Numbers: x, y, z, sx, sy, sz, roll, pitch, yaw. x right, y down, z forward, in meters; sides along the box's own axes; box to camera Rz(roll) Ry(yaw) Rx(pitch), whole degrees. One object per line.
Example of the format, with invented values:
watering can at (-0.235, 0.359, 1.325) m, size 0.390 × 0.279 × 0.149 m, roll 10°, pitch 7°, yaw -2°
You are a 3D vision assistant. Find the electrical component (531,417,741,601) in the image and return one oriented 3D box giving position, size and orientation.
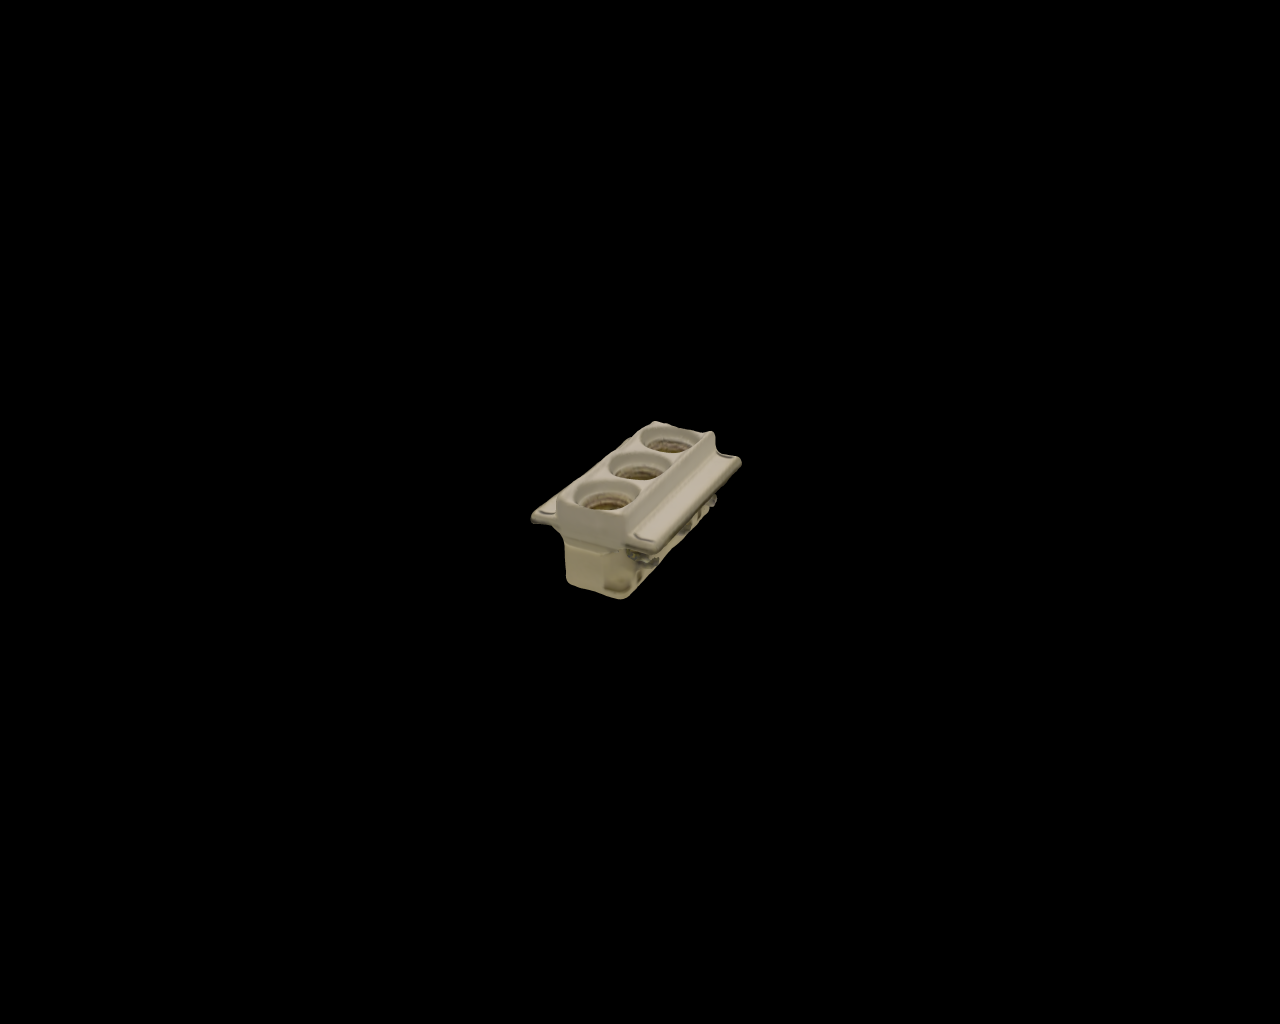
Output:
electrical component at (0.001, -0.003, 0.650) m, size 0.079 × 0.063 × 0.121 m, roll 14°, pitch 32°, yaw 24°
